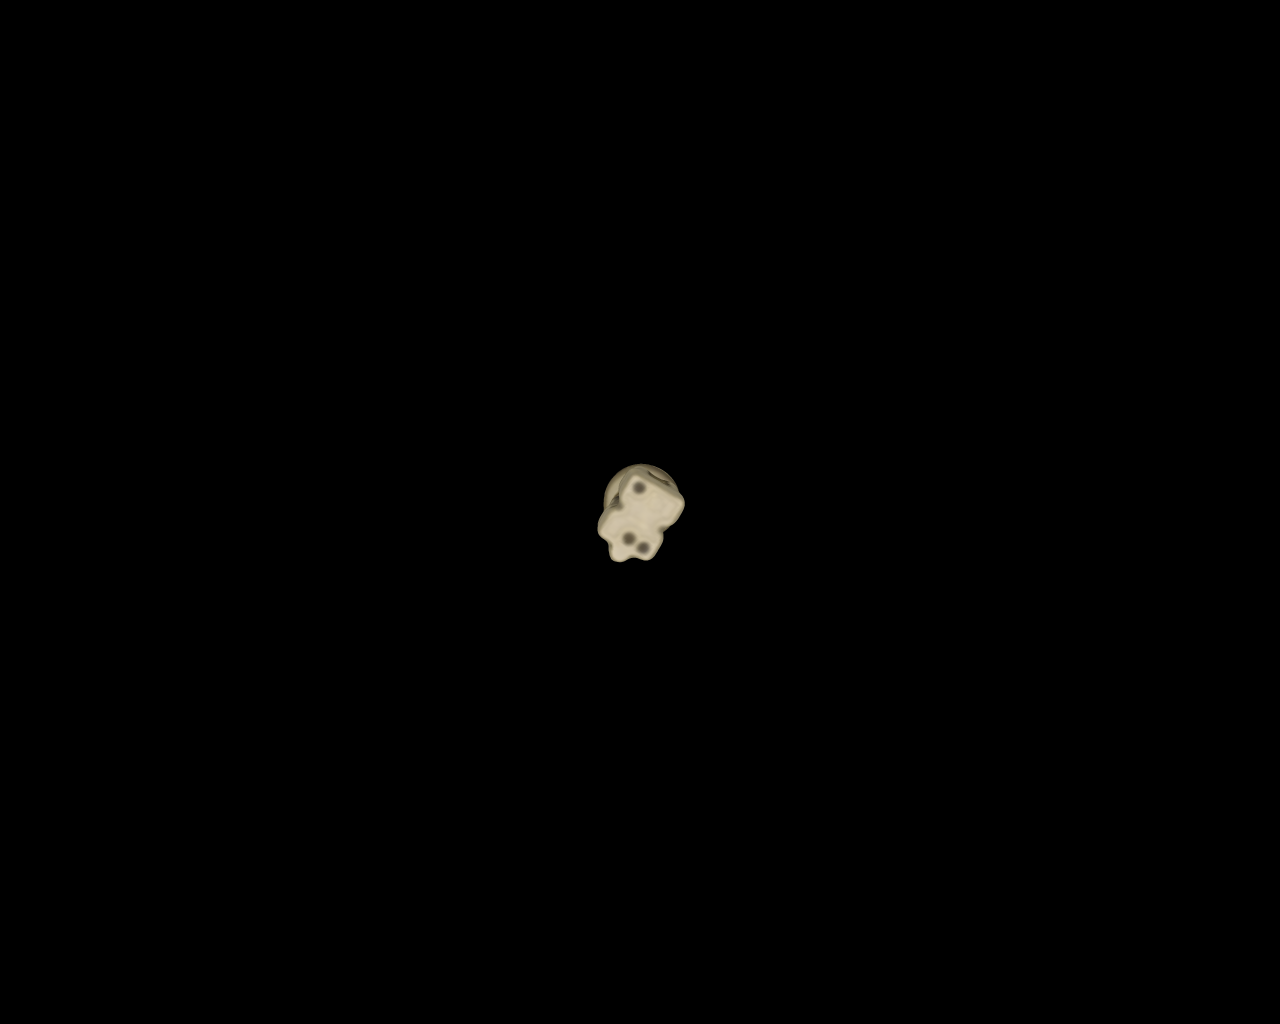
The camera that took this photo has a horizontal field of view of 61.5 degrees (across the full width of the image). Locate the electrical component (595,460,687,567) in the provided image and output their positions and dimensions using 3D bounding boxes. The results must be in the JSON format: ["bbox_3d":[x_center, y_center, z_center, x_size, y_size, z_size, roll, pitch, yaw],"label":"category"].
[{"bbox_3d":[0.001,-0.003,0.650,0.048,0.066,0.055,31,12,-7],"label":"electrical component"}]
